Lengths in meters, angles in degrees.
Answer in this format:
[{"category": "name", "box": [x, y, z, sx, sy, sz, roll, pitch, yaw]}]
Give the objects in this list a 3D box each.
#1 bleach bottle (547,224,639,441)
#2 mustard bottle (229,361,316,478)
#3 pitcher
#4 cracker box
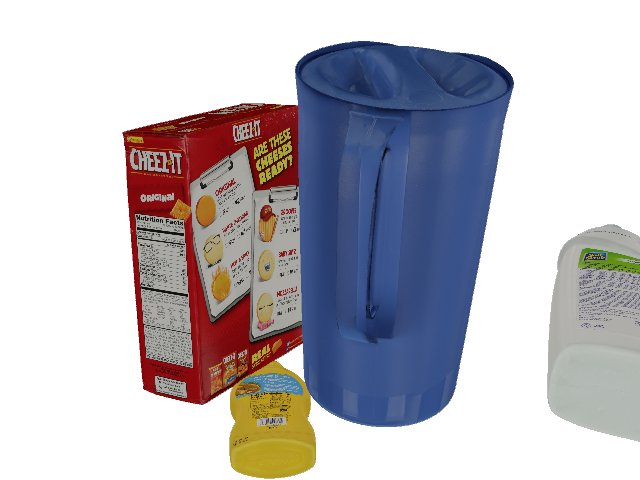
[{"category": "bleach bottle", "box": [0.224, 0.050, 0.790, 0.102, 0.068, 0.250, 12, 26, 10]}, {"category": "mustard bottle", "box": [-0.059, 0.198, 1.253, 0.096, 0.058, 0.191, -3, 27, -3]}, {"category": "pitcher", "box": [0.043, 0.003, 0.695, 0.149, 0.243, 0.145, -13, 31, -27]}, {"category": "cracker box", "box": [-0.081, 0.004, 0.876, 0.072, 0.214, 0.163, 6, 17, 29]}]
